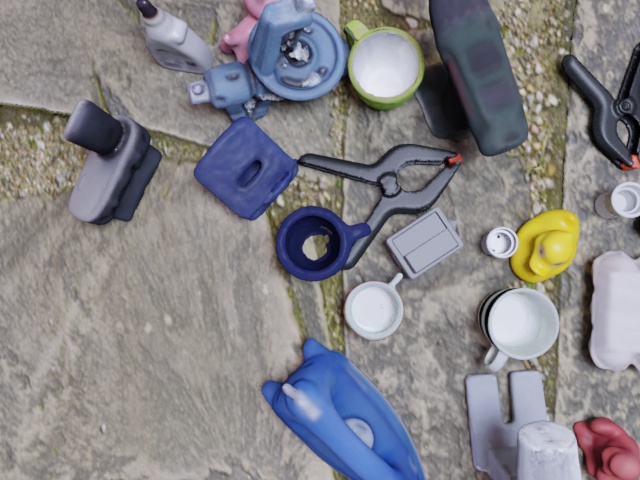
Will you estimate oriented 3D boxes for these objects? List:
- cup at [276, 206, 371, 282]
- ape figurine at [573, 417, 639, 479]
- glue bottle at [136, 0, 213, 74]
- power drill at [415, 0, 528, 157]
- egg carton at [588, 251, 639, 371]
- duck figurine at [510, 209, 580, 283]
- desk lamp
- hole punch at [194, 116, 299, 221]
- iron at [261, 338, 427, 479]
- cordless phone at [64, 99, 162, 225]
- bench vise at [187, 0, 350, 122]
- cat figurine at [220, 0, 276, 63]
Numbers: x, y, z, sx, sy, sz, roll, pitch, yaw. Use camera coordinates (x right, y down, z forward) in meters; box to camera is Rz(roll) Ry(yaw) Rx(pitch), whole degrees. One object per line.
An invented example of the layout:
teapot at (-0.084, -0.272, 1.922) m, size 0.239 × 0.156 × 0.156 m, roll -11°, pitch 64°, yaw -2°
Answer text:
cup at (0.007, 0.003, 0.729) m, size 0.117 × 0.095 × 0.092 m, roll -17°, pitch 86°, yaw 2°
ape figurine at (0.358, 0.263, 0.698) m, size 0.076 × 0.092 × 0.078 m, roll 20°, pitch 88°, yaw 4°
glue bottle at (-0.189, -0.256, 0.714) m, size 0.078 × 0.173 × 0.037 m, roll 12°, pitch 87°, yaw 4°
power drill at (0.164, -0.201, 0.676) m, size 0.075 × 0.208 × 0.230 m, roll -24°, pitch 86°, yaw 2°
egg carton at (0.392, 0.089, 0.717) m, size 0.107 × 0.069 × 0.150 m, roll 2°, pitch 87°, yaw 3°
duck figurine at (0.292, 0.006, 0.719) m, size 0.077 × 0.086 × 0.104 m, roll 38°, pitch 89°, yaw 5°
desk lamp at (0.235, 0.267, 0.643) m, size 0.118 × 0.213 × 0.203 m, roll -7°, pitch 86°, yaw 3°
hole punch at (-0.092, -0.091, 0.741) m, size 0.101 × 0.091 × 0.109 m, roll 41°, pitch 89°, yaw 5°
iron at (0.045, 0.244, 0.690) m, size 0.258 × 0.141 × 0.118 m, roll 43°, pitch 90°, yaw 4°
cordless phone at (-0.281, -0.096, 0.703) m, size 0.094 × 0.185 × 0.148 m, roll 21°, pitch 88°, yaw 4°
bench vise at (-0.057, -0.207, 0.681) m, size 0.207 × 0.220 × 0.121 m, roll -38°, pitch 85°, yaw 0°
cat figurine at (-0.080, -0.294, 0.739) m, size 0.067 × 0.118 × 0.128 m, roll 42°, pitch 90°, yaw 5°
